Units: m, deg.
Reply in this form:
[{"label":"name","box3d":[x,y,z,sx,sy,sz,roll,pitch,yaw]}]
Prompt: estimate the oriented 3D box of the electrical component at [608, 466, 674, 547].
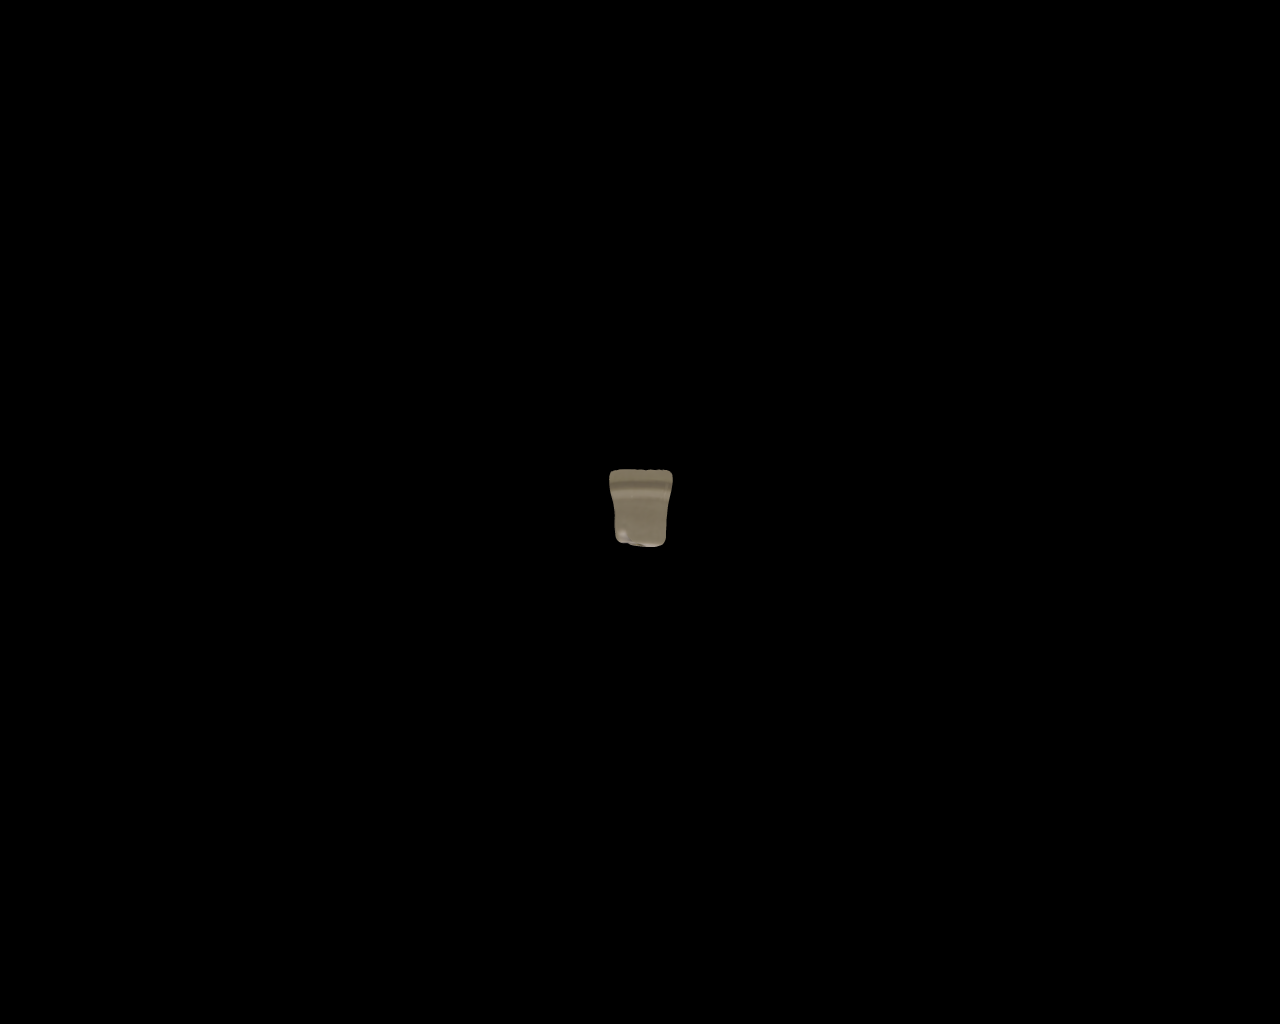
[{"label":"electrical component","box3d":[0.001,-0.003,0.650,0.040,0.046,0.040,0,-5,0]}]
